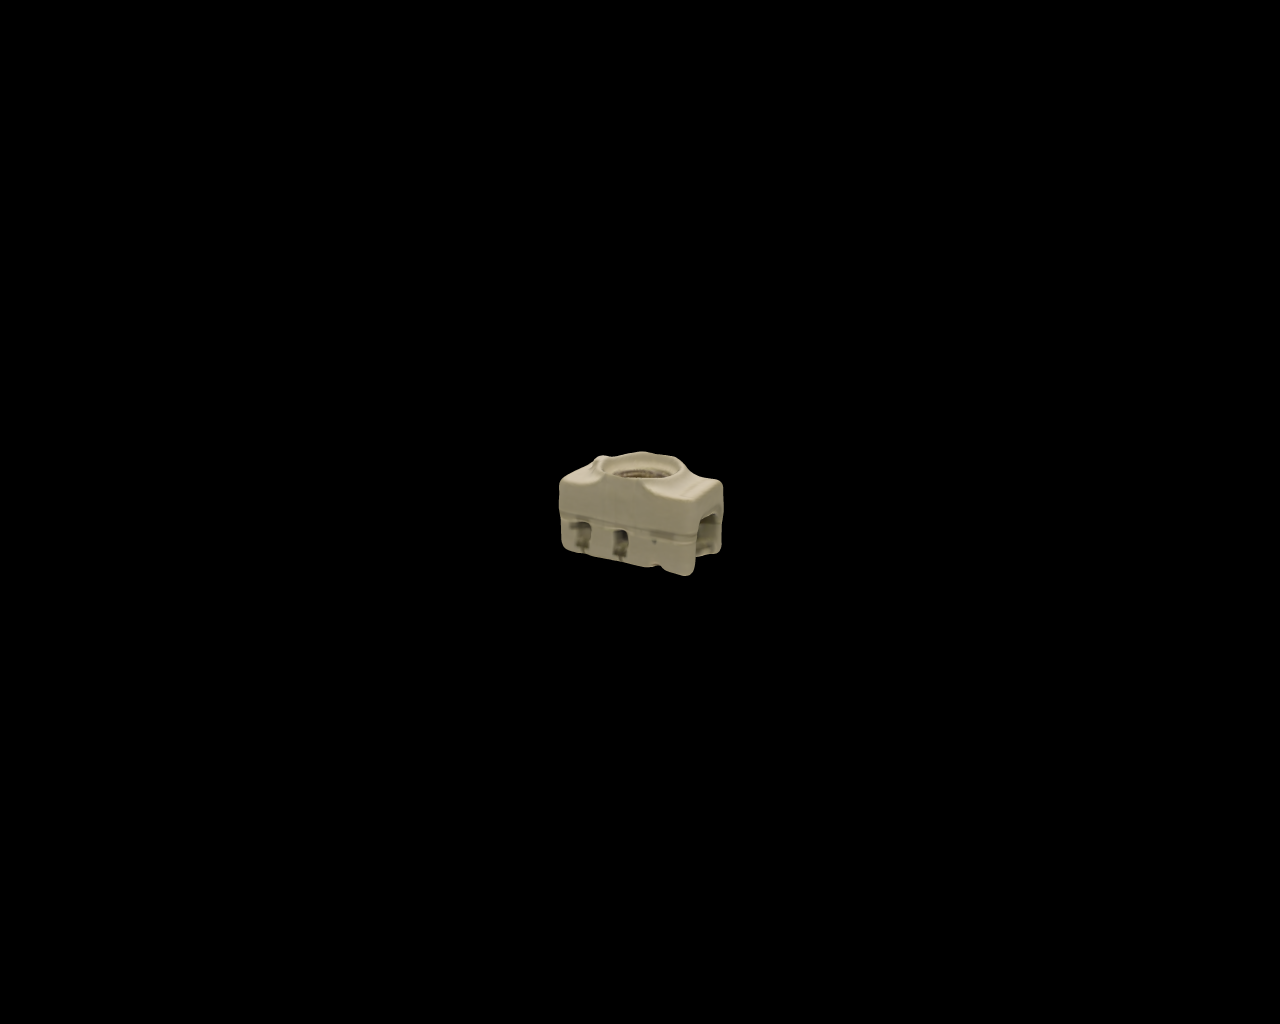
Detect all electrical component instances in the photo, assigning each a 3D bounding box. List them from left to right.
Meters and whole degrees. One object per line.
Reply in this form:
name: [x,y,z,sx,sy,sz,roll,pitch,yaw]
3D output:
electrical component: [0.001,-0.003,0.650,0.089,0.055,0.050,11,23,27]
